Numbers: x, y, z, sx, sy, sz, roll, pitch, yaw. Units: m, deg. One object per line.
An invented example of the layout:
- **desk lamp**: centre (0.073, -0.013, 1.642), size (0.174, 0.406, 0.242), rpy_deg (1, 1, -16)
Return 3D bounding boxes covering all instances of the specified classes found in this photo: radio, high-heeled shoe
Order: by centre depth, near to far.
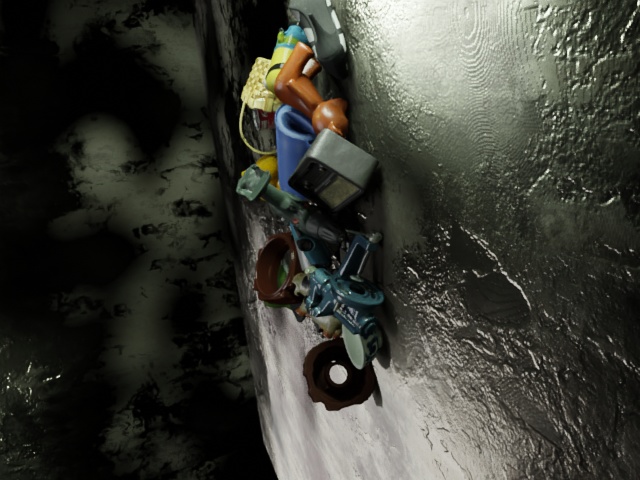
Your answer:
- **radio**: centre (0.019, -0.135, 1.106), size (0.073, 0.131, 0.229), rpy_deg (-60, 8, -17)
- **high-heeled shoe**: centre (0.008, -0.432, 1.113), size (0.145, 0.086, 0.249), rpy_deg (53, -161, -34)

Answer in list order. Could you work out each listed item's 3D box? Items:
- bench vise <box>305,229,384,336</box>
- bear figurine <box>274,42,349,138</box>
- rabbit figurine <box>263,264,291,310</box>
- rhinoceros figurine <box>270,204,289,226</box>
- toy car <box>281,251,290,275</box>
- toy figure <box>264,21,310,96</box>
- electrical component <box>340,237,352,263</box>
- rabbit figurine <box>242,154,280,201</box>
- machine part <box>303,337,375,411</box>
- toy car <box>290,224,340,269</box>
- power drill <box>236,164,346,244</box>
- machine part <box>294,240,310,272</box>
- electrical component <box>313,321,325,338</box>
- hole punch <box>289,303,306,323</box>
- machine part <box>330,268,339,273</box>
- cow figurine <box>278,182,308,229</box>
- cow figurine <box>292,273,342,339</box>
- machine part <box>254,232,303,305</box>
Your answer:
- **bench vise**: centre (0.061, 0.076, 1.139), size (0.224, 0.129, 0.240), rpy_deg (50, 126, 49)
- **bear figurine**: centre (0.001, -0.294, 1.121), size (0.196, 0.132, 0.120), rpy_deg (39, -174, 14)
- **rabbit figurine**: centre (-0.104, 0.159, 1.739), size (0.170, 0.159, 0.121), rpy_deg (58, 148, 14)
- **rhinoceros figurine**: centre (-0.103, -0.135, 1.642), size (0.112, 0.073, 0.190), rpy_deg (-24, 76, 62)
- **toy car**: centre (-0.070, 0.110, 1.679), size (0.056, 0.073, 0.201), rpy_deg (119, 136, -70)
- **toy figure**: centre (-0.073, -0.412, 1.223), size (0.089, 0.082, 0.180), rpy_deg (140, 150, -82)
- **electrical component**: centre (0.066, 0.042, 1.274), size (0.063, 0.021, 0.093), rpy_deg (-142, 44, -66)
- **rabbit figurine**: centre (-0.140, -0.182, 1.514), size (0.173, 0.162, 0.122), rpy_deg (66, -168, -66)
- **machine part**: centre (0.043, 0.322, 1.293), size (0.056, 0.179, 0.179), rpy_deg (119, 136, -69)
- **toy car**: centre (-0.003, -0.004, 1.322), size (0.161, 0.103, 0.109), rpy_deg (57, -172, -36)
- **power drill**: centre (-0.067, -0.078, 1.172), size (0.232, 0.207, 0.086), rpy_deg (33, 96, 51)
- **machine part**: centre (-0.032, -0.001, 1.474), size (0.079, 0.079, 0.243), rpy_deg (136, 120, -71)
- **electrical component**: centre (0.022, 0.218, 1.457), size (0.119, 0.075, 0.048), rpy_deg (99, 153, -57)
- **hole punch**: centre (-0.018, 0.175, 1.566), size (0.115, 0.092, 0.142), rpy_deg (-57, 35, 24)
- **machine part**: centre (0.065, 0.115, 1.306), size (0.139, 0.039, 0.084), rpy_deg (-130, 24, -54)
- **cow figurine**: centre (-0.066, -0.084, 1.417), size (0.167, 0.068, 0.098), rpy_deg (50, 115, 24)
- **cow figurine**: centre (0.001, 0.148, 1.367), size (0.195, 0.127, 0.085), rpy_deg (38, -177, 31)
- **machine part**: centre (-0.107, 0.084, 1.575), size (0.202, 0.087, 0.201), rpy_deg (-10, 67, 48)
